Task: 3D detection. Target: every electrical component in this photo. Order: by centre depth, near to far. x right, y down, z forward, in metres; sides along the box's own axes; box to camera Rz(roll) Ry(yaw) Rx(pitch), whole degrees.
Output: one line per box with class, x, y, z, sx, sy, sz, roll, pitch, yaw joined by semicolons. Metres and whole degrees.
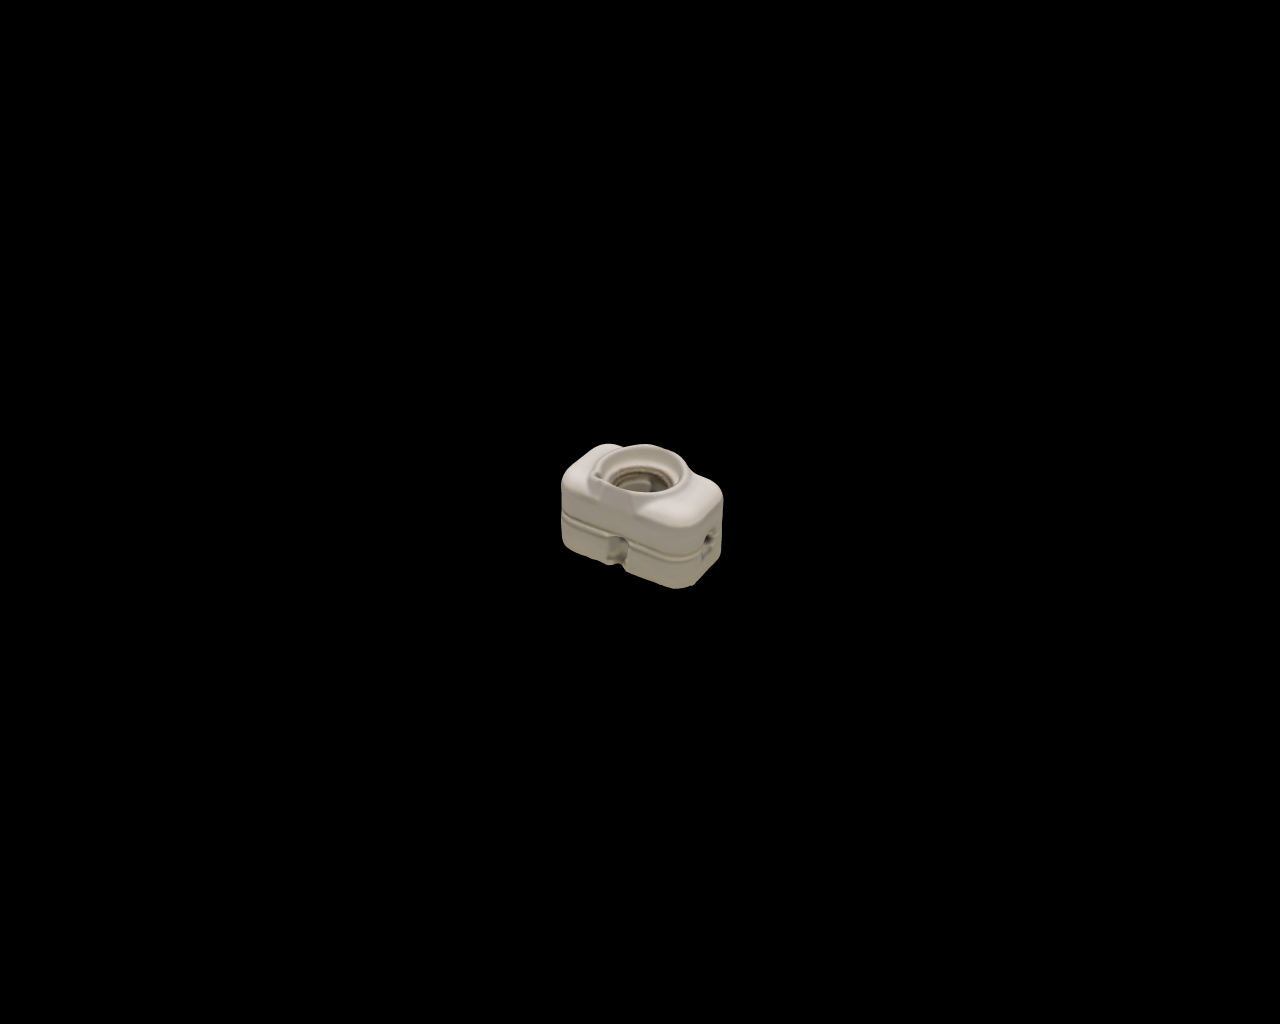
electrical component;0.001;-0.003;0.650;0.095;0.059;0.054;21;41;26
